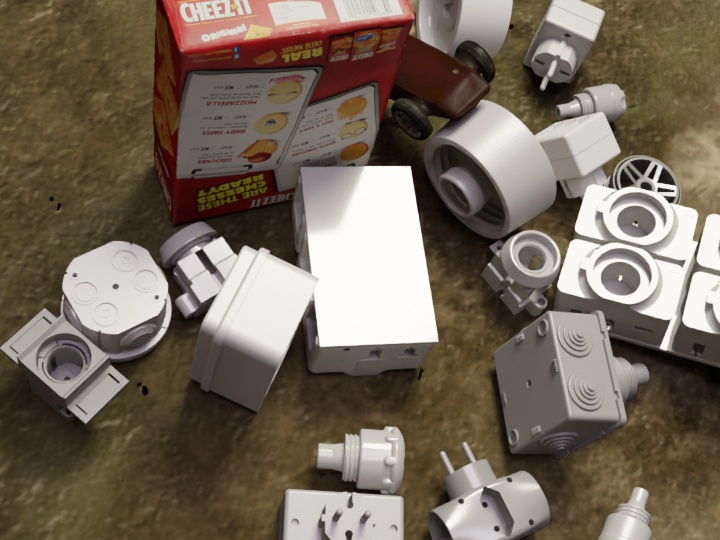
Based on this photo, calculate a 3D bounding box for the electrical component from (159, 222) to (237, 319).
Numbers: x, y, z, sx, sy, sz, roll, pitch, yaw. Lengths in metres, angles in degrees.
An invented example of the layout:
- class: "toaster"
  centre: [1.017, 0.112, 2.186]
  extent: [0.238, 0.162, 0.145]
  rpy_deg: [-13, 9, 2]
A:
- class: "electrical component"
  centre: [-0.120, -0.003, 0.817]
  extent: [0.066, 0.048, 0.055]
  rpy_deg: [-32, 81, -24]

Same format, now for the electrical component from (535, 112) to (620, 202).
- class: "electrical component"
  centre: [0.186, -0.086, 0.915]
  extent: [0.047, 0.066, 0.076]
  rpy_deg: [-32, 103, -24]

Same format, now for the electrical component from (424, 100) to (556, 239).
- class: "electrical component"
  centre: [0.097, -0.075, 0.865]
  extent: [0.060, 0.108, 0.108]
  rpy_deg: [-38, 76, -19]

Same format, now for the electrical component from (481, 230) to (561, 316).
- class: "electrical component"
  centre: [0.132, -0.001, 0.861]
  extent: [0.048, 0.055, 0.066]
  rpy_deg: [-32, 74, -24]

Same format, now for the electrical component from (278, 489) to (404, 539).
- class: "electrical component"
  centre: [-0.010, 0.174, 0.732]
  extent: [0.083, 0.075, 0.047]
  rpy_deg: [6, 63, -9]

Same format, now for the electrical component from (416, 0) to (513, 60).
- class: "electrical component"
  centre: [0.097, -0.232, 0.945]
  extent: [0.060, 0.108, 0.108]
  rpy_deg: [1, 63, -18]

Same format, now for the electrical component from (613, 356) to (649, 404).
- class: "electrical component"
  centre: [0.196, 0.087, 0.838]
  extent: [0.062, 0.048, 0.048]
  rpy_deg: [-9, 66, -24]

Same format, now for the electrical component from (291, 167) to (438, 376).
- class: "electrical component"
  centre: [0.000, 0.000, 0.830]
  extent: [0.089, 0.061, 0.150]
  rpy_deg: [-2, 64, -12]

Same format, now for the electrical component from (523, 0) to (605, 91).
- class: "electrical component"
  centre: [0.177, -0.194, 0.963]
  extent: [0.047, 0.065, 0.076]
  rpy_deg: [24, 61, 1]

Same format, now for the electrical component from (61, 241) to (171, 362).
- class: "electrical component"
  centre: [-0.179, 0.023, 0.788]
  extent: [0.080, 0.051, 0.080]
  rpy_deg: [5, 63, -9]

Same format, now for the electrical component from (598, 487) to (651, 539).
- class: "electrical component"
  centre: [0.198, 0.189, 0.791]
  extent: [0.035, 0.035, 0.061]
  rpy_deg: [28, 59, 3]

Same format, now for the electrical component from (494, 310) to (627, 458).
- class: "electrical component"
  centre: [0.144, 0.085, 0.797]
  extent: [0.048, 0.099, 0.099]
  rpy_deg: [5, 62, -23]

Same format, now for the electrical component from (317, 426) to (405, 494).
- class: "electrical component"
  centre: [0.000, 0.135, 0.773]
  extent: [0.062, 0.048, 0.048]
  rpy_deg: [4, 63, -2]

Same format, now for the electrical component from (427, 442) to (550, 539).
- class: "electrical component"
  centre: [0.084, 0.163, 0.776]
  extent: [0.077, 0.043, 0.079]
  rpy_deg: [-19, 68, -20]

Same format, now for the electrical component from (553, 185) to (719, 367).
- class: "electrical component"
  centre: [0.258, 0.007, 0.853]
  extent: [0.186, 0.060, 0.105]
  rpy_deg: [16, 63, 13]

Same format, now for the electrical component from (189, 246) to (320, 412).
- class: "electrical component"
  centre: [-0.077, 0.043, 0.764]
  extent: [0.057, 0.113, 0.078]
  rpy_deg: [25, 61, -1]

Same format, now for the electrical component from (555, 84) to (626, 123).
- class: "electrical component"
  centre: [0.205, -0.146, 0.962]
  extent: [0.061, 0.035, 0.035]
  rpy_deg: [-11, 66, -14]

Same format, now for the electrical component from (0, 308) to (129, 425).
- class: "electrical component"
  centre: [-0.206, 0.072, 0.751]
  extent: [0.081, 0.063, 0.042]
  rpy_deg: [40, 62, 9]
